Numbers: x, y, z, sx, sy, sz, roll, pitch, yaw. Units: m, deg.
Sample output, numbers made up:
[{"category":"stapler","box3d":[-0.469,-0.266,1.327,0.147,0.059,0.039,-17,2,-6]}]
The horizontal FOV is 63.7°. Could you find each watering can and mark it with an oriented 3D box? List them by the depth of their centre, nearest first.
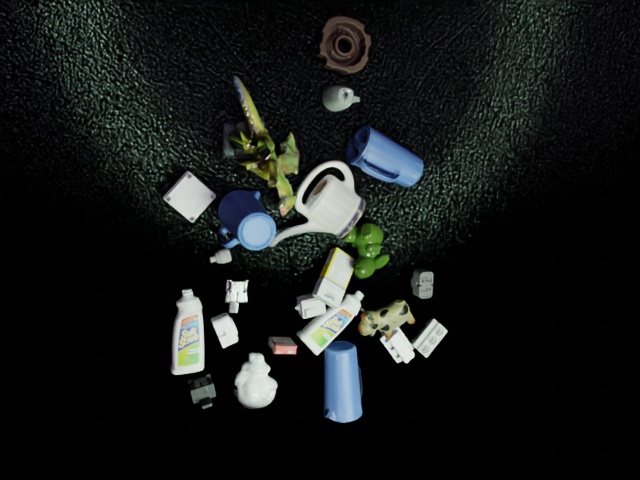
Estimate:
[{"category":"watering can","box3d":[0.005,-0.082,1.638,0.222,0.105,0.348,34,90,-19]}]

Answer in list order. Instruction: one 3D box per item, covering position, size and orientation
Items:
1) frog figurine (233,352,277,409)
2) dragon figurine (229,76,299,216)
[{"category":"frog figurine","box3d":[-0.199,0.446,1.634,0.137,0.124,0.158,18,105,-2]},{"category":"dragon figurine","box3d":[-0.143,-0.272,1.524,0.244,0.122,0.409,-18,100,-63]}]
